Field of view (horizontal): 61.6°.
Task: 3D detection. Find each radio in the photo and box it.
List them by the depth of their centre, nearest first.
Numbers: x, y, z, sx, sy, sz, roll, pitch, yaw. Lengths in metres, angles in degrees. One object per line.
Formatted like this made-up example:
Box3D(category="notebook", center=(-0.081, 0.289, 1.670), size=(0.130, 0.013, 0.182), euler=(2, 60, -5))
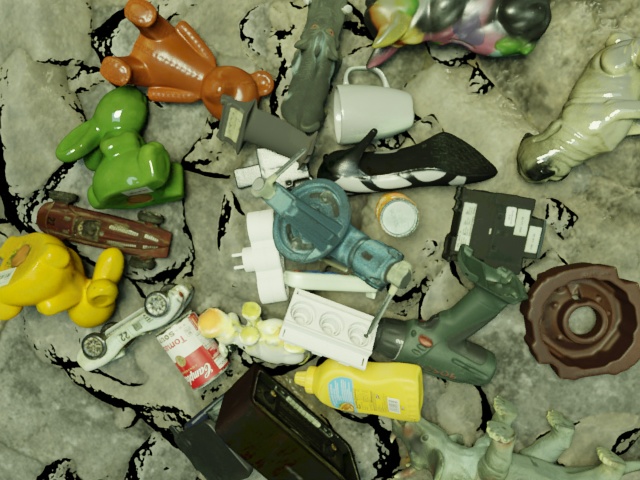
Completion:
Box3D(category="radio", center=(-0.041, 0.291, 0.777), size=(0.073, 0.131, 0.229), euler=(-42, 103, 6))

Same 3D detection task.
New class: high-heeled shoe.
Box3D(category="high-heeled shoe", center=(0.124, -0.088, 0.779), size=(0.249, 0.086, 0.145), euler=(13, 142, -21))

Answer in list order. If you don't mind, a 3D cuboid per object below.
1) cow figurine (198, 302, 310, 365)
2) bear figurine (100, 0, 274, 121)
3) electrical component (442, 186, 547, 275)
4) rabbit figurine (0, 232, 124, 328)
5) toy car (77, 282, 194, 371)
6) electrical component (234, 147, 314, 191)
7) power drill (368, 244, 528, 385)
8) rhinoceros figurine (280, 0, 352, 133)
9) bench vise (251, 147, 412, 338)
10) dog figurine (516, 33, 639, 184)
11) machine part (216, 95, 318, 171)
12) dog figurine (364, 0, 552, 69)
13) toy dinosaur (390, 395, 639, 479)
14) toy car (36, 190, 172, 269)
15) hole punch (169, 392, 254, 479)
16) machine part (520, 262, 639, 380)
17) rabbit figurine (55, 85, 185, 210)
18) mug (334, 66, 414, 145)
Box3D(category="cow figurine", center=(-0.096, 0.145, 0.805), size=(0.167, 0.098, 0.068), euler=(9, 54, 4))
Box3D(category="bear figurine", center=(-0.173, -0.222, 0.738), size=(0.196, 0.132, 0.120), euler=(31, 101, 4))
Box3D(category="electrical component", center=(0.254, -0.013, 0.778), size=(0.134, 0.058, 0.114), euler=(12, 99, 1))
Box3D(category="rabbit figurine", center=(-0.359, 0.063, 0.777), size=(0.162, 0.122, 0.173), euler=(-21, 134, 13))
Box3D(category="toy car", center=(-0.276, 0.127, 0.809), size=(0.202, 0.073, 0.056), euler=(-33, 93, 6))
Box3D(category="electrical component", center=(-0.069, -0.103, 0.786), size=(0.119, 0.048, 0.074), euler=(-8, 96, 2))
Box3D(category="power drill", center=(0.171, 0.109, 0.761), size=(0.232, 0.086, 0.207), euler=(27, 115, -6))
Box3D(category="rhinoceros figurine", center=(-0.010, -0.244, 0.734), size=(0.073, 0.112, 0.190), euler=(16, 106, 2))
Box3D(category="bench vise", center=(0.005, -0.010, 0.689), size=(0.129, 0.240, 0.224), euler=(-48, 52, 6))
Box3D(category="dog figurine", center=(0.355, -0.179, 0.741), size=(0.191, 0.121, 0.172), euler=(-16, 62, 21))
Box3D(category="machine part", center=(-0.073, -0.142, 0.729), size=(0.139, 0.039, 0.084), euler=(21, 131, 1))
Box3D(category="dog figurine", center=(0.166, -0.284, 0.710), size=(0.219, 0.108, 0.191), euler=(-36, 91, -1))
Box3D(category="toy dinosaur", center=(0.301, 0.352, 0.797), size=(0.405, 0.131, 0.192), euler=(20, 110, -4))
Box3D(category="toy car", center=(-0.326, -0.014, 0.807), size=(0.202, 0.053, 0.089), euler=(14, 95, 2))
Box3D(category="hole punch", center=(-0.147, 0.305, 0.830), size=(0.116, 0.092, 0.142), euler=(-36, 98, 35))
Box3D(category="machine part", center=(0.384, 0.116, 0.789), size=(0.179, 0.056, 0.179), euler=(0, 96, 3))
Box3D(category="rabbit figurine", center=(-0.283, -0.133, 0.776), size=(0.159, 0.121, 0.170), euler=(-14, 78, 11))
Box3D(category="mug", center=(0.075, -0.189, 0.759), size=(0.107, 0.081, 0.109), euler=(-2, 82, -6))
